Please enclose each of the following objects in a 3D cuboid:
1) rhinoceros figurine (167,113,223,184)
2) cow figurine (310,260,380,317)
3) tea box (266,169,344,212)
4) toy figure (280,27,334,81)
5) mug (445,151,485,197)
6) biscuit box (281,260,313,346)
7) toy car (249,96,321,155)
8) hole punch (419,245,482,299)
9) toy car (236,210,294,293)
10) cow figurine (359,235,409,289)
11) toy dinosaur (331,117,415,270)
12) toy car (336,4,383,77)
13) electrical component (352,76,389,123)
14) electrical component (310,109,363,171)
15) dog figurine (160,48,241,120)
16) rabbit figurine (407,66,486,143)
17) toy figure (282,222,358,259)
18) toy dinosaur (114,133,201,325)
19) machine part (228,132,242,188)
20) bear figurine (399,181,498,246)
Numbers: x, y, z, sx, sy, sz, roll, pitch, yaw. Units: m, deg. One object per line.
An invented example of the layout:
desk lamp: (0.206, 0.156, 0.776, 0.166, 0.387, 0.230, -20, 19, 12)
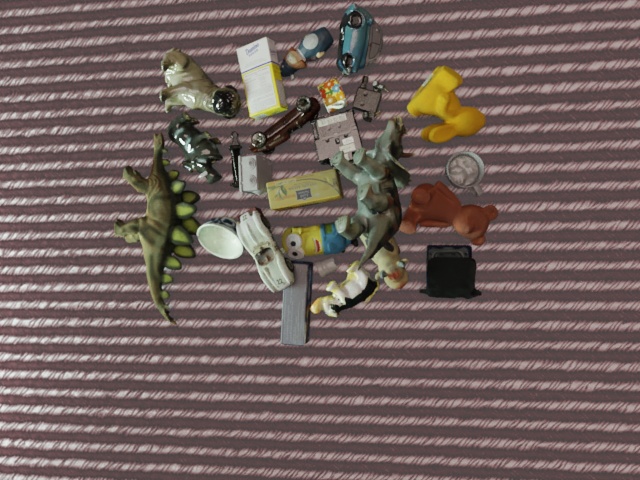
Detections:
rhinoceros figurine: (-0.309, -0.226, 1.340, 0.112, 0.073, 0.190, -40, 84, 4)
cow figurine: (0.059, 0.135, 1.291, 0.167, 0.068, 0.098, -43, 90, 6)
tea box: (-0.034, -0.117, 1.289, 0.170, 0.098, 0.068, -12, 88, 9)
toy figure: (-0.040, -0.457, 1.316, 0.154, 0.057, 0.064, -36, 47, 8)
mug: (0.336, -0.148, 1.234, 0.081, 0.107, 0.109, -41, 89, 6)
biscuit box: (-0.055, 0.151, 1.307, 0.063, 0.059, 0.202, 3, 90, 9)
toy car: (-0.083, -0.270, 1.301, 0.202, 0.089, 0.053, -38, 83, 5)
hole punch: (0.303, 0.071, 1.256, 0.142, 0.092, 0.115, 0, 119, 5)
toy car: (-0.129, 0.025, 1.262, 0.073, 0.056, 0.201, -31, 87, 21)
cow figurine: (0.148, 0.022, 1.248, 0.085, 0.127, 0.195, -27, 83, 10)
toy dinosaur: (0.128, -0.085, 1.178, 0.131, 0.192, 0.405, -28, 49, 44)
toy car: (0.098, -0.469, 1.275, 0.103, 0.109, 0.161, 4, 99, -9)
electrical component: (0.121, -0.338, 1.296, 0.078, 0.045, 0.102, 24, 93, 6)
electrical component: (0.043, -0.236, 1.300, 0.115, 0.058, 0.134, -12, 88, 9)
dog figurine: (-0.290, -0.392, 1.338, 0.191, 0.121, 0.172, 1, 93, -6)
rabbit figurine: (0.300, -0.295, 1.241, 0.173, 0.122, 0.162, 33, 97, -12)
toy figure: (-0.002, 0.000, 1.293, 0.180, 0.089, 0.082, -9, 91, 0)
toy dinosaur: (-0.400, -0.028, 1.337, 0.199, 0.105, 0.470, 6, 96, 4)
machine part: (-0.209, -0.198, 1.331, 0.039, 0.084, 0.138, -6, 101, -17)
bear figurine: (0.297, -0.051, 1.232, 0.196, 0.132, 0.120, 28, 122, 11)
